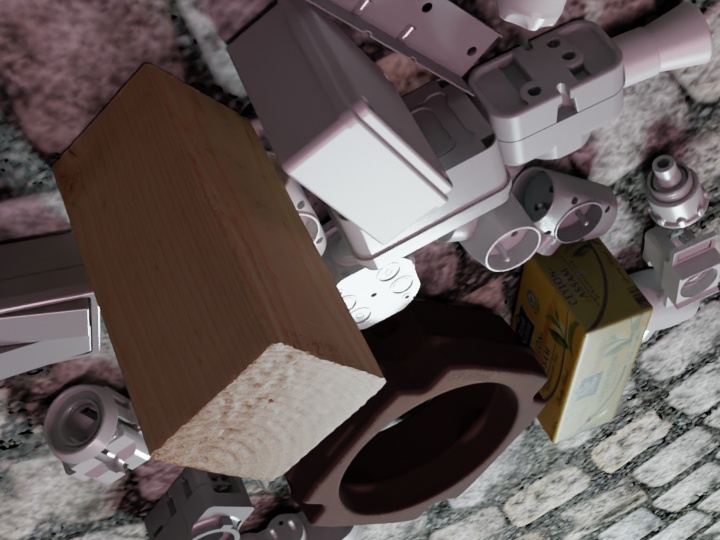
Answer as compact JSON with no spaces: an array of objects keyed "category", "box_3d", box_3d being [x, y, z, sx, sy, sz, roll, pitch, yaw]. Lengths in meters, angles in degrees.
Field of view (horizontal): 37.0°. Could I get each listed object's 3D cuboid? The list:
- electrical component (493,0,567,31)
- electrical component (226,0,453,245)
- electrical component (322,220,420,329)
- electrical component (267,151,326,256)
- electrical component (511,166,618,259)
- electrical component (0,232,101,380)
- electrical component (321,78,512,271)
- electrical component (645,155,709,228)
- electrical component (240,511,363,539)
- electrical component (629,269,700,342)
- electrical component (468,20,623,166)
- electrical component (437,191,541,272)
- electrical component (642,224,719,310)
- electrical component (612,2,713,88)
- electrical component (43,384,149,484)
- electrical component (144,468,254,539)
[{"category":"electrical component","box_3d":[0.106,-0.176,0.632,0.043,0.043,0.062,-9,138,-26]},{"category":"electrical component","box_3d":[-0.011,-0.084,0.609,0.056,0.108,0.109,-37,143,14]},{"category":"electrical component","box_3d":[0.000,0.000,0.766,0.080,0.051,0.080,-18,143,-15]},{"category":"electrical component","box_3d":[-0.069,-0.028,0.692,0.079,0.044,0.077,-28,144,-1]},{"category":"electrical component","box_3d":[0.146,-0.038,0.824,0.077,0.044,0.079,9,129,-41]},{"category":"electrical component","box_3d":[-0.208,0.025,0.648,0.096,0.061,0.061,-12,140,-23]},{"category":"electrical component","box_3d":[0.031,-0.061,0.692,0.113,0.078,0.057,-28,141,-2]},{"category":"electrical component","box_3d":[0.250,-0.067,0.861,0.048,0.048,0.062,-33,137,5]},{"category":"electrical component","box_3d":[-0.068,0.257,1.028,0.138,0.052,0.073,-25,144,-6]},{"category":"electrical component","box_3d":[0.263,0.040,0.996,0.077,0.043,0.079,-3,137,-31]},{"category":"electrical component","box_3d":[0.124,-0.113,0.710,0.095,0.053,0.059,-26,144,-5]},{"category":"electrical component","box_3d":[0.074,-0.039,0.746,0.079,0.077,0.043,-7,138,-28]},{"category":"electrical component","box_3d":[0.278,-0.009,0.932,0.042,0.063,0.081,-22,143,-7]},{"category":"electrical component","box_3d":[0.199,-0.150,0.729,0.065,0.044,0.044,-22,144,-2]},{"category":"electrical component","box_3d":[-0.189,0.116,0.773,0.078,0.058,0.057,-33,147,6]},{"category":"electrical component","box_3d":[-0.138,0.215,0.927,0.050,0.055,0.089,13,127,-43]}]
